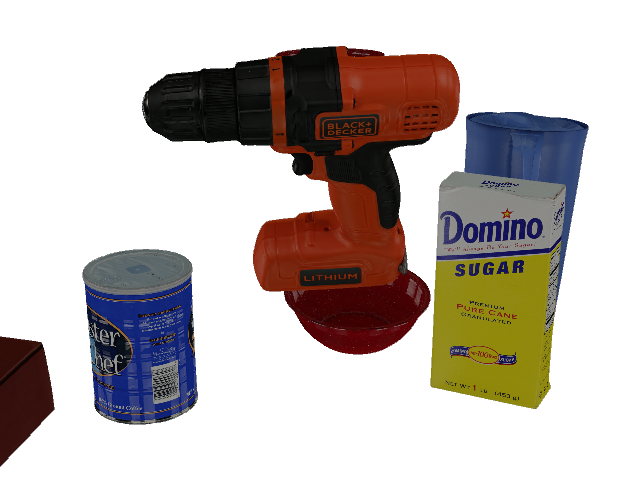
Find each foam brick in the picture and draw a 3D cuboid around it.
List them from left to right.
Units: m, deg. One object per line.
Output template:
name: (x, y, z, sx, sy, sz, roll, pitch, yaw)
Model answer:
foam brick: (-0.212, 0.102, 0.667, 0.053, 0.051, 0.078, 6, 29, 21)

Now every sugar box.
sugar box: (0.138, 0.039, 0.844, 0.093, 0.176, 0.048, 8, 23, 24)

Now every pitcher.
pitcher: (0.218, -0.019, 1.192, 0.149, 0.243, 0.145, -7, 18, -34)

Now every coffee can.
coffee can: (-0.172, 0.091, 1.030, 0.103, 0.140, 0.103, 0, 20, 0)

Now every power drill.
power drill: (-0.011, -0.040, 0.674, 0.184, 0.057, 0.188, -2, -36, -1)

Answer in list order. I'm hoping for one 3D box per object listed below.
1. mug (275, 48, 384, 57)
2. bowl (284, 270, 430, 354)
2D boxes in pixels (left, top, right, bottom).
mug: (0.020, -0.121, 0.919, 0.117, 0.081, 0.093, -7, 17, -20)
bowl: (0.040, 0.079, 1.186, 0.162, 0.055, 0.162, 1, 27, 0)
